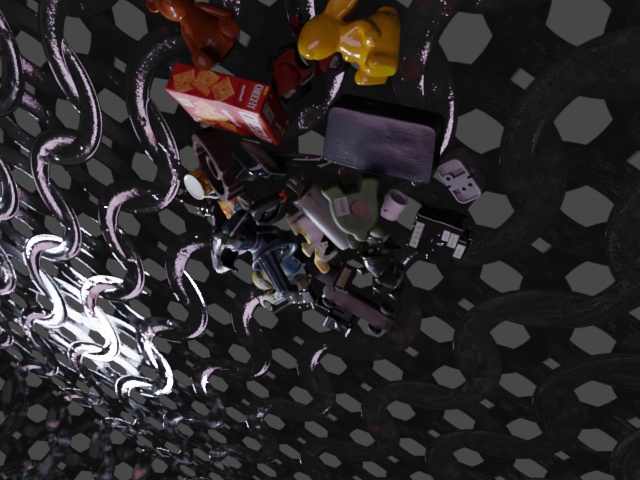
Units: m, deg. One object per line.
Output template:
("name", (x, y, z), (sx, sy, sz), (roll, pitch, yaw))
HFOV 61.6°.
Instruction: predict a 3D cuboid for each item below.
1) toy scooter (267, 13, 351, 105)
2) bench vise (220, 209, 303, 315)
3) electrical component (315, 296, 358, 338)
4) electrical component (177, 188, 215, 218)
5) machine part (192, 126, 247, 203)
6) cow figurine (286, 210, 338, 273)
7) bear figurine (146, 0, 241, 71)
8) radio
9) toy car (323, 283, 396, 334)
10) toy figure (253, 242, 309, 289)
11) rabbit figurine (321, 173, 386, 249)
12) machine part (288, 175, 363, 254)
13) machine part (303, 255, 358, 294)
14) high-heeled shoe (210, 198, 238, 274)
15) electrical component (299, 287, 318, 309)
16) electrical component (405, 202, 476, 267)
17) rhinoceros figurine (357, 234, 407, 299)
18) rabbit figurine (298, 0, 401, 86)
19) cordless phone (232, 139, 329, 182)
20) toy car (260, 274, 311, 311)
("toy scooter", (-0.040, -0.352, 1.036), (0.184, 0.075, 0.135), (-23, 113, 36))
("bench vise", (-0.119, 0.041, 1.236), (0.129, 0.223, 0.241), (-36, 71, 16))
("electrical component", (0.040, 0.199, 1.436), (0.119, 0.075, 0.047), (24, 133, 4))
("electrical component", (-0.322, -0.099, 1.416), (0.102, 0.045, 0.078), (17, 160, 19))
("machine part", (-0.234, -0.175, 1.243), (0.179, 0.056, 0.179), (49, 159, 26))
("cow figurine", (-0.003, -0.004, 1.298), (0.098, 0.068, 0.167), (-33, 114, -2))
("bear figurine", (-0.252, -0.438, 1.051), (0.120, 0.132, 0.195), (-43, 105, 13))
("radio", (0.125, -0.202, 1.070), (0.230, 0.073, 0.131), (15, 130, 15))
("toy car", (0.101, 0.167, 1.392), (0.202, 0.053, 0.089), (29, 116, 5))
("toy figure", (-0.108, 0.068, 1.399), (0.180, 0.089, 0.082), (-29, 92, 44))
("rabbit figurine", (0.086, -0.069, 1.139), (0.121, 0.170, 0.159), (-21, 101, 7))
("machine part", (0.018, -0.059, 1.220), (0.243, 0.079, 0.079), (43, 134, -21))
("machine part", (0.025, 0.082, 1.358), (0.139, 0.084, 0.039), (17, 171, 27))
("high-heeled shoe", (-0.266, -0.018, 1.451), (0.145, 0.086, 0.248), (23, 123, 53))
("electrical component", (-0.043, 0.153, 1.479), (0.063, 0.021, 0.093), (-10, 119, 34))
("electrical component", (0.263, -0.008, 1.161), (0.134, 0.058, 0.114), (23, 135, 10))
("rhinoceros figurine", (0.148, 0.051, 1.239), (0.073, 0.112, 0.190), (23, 155, 49))
("rabbit figurine", (0.049, -0.355, 0.930), (0.173, 0.122, 0.162), (2, 102, -2))
("cordless phone", (-0.083, -0.171, 1.161), (0.184, 0.146, 0.088), (2, 94, 18))
("toy car", (-0.093, 0.138, 1.429), (0.056, 0.073, 0.202), (56, 143, 0))
